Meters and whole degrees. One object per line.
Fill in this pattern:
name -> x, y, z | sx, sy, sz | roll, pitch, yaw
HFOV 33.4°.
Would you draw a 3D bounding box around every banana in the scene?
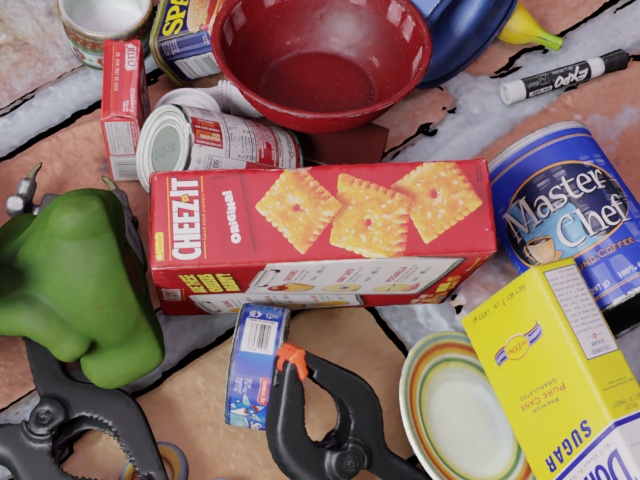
banana -> 0.155, -0.245, 0.953 | 0.069, 0.037, 0.198 | 1, 61, -26

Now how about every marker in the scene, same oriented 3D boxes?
marker -> 0.211, -0.140, 0.908 | 0.121, 0.020, 0.020 | -18, 65, -14

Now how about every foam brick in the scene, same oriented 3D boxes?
foam brick -> 0.009, -0.064, 0.833 | 0.078, 0.051, 0.053 | 18, 61, 5

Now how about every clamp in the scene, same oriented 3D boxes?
clamp -> 0.008, 0.150, 0.688 | 0.120, 0.039, 0.171 | -40, 105, -22
clamp -> -0.181, 0.117, 0.722 | 0.210, 0.036, 0.164 | 21, 62, 15

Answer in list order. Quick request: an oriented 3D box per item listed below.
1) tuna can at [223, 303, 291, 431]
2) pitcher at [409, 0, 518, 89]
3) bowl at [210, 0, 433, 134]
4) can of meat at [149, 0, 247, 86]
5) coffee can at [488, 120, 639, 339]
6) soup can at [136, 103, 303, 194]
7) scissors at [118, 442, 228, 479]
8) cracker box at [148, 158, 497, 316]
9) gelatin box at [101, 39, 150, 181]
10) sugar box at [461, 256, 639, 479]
tuna can -> -0.042, 0.086, 0.728 | 0.034, 0.086, 0.086 | 8, 61, 1
pitcher -> 0.036, -0.241, 0.895 | 0.149, 0.145, 0.243 | -25, 61, -39
bowl -> 0.000, -0.131, 0.792 | 0.162, 0.055, 0.162 | 2, 52, -2
can of meat -> -0.082, -0.182, 0.865 | 0.084, 0.057, 0.102 | -8, 57, 29
coffee can -> 0.189, -0.002, 0.785 | 0.102, 0.103, 0.140 | -21, 66, -15
soup can -> -0.072, -0.057, 0.766 | 0.102, 0.069, 0.068 | 8, 54, -41
scissors -> -0.142, 0.207, 0.695 | 0.201, 0.016, 0.096 | -30, 67, -19
cracker box -> -0.005, 0.001, 0.728 | 0.213, 0.164, 0.072 | -2, 76, -6
gelatin box -> -0.147, -0.098, 0.817 | 0.030, 0.089, 0.073 | 0, 62, -5
sugar box -> 0.168, 0.110, 0.714 | 0.048, 0.093, 0.176 | -10, 67, -32
